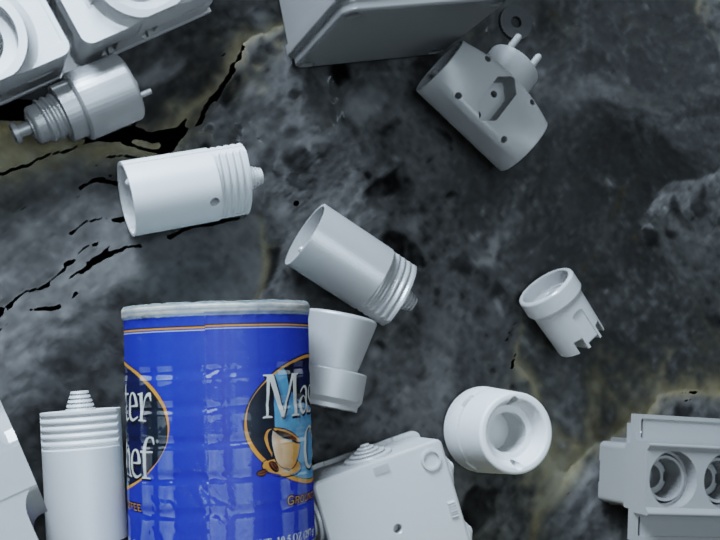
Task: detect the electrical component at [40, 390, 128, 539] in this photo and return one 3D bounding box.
[{"bbox_3d":[-0.151,0.107,0.588,0.043,0.043,0.081,-3,86,-20],"label":"electrical component"}]

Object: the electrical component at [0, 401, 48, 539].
[{"bbox_3d":[-0.216,0.061,0.536,0.060,0.105,0.186,-23,93,-20],"label":"electrical component"}]

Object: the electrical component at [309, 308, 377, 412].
[{"bbox_3d":[-0.017,0.054,0.642,0.045,0.045,0.055,14,81,-18],"label":"electrical component"}]

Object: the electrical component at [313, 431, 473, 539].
[{"bbox_3d":[0.015,0.151,0.641,0.100,0.048,0.099,-16,90,-20],"label":"electrical component"}]

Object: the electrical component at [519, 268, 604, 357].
[{"bbox_3d":[0.133,0.028,0.701,0.040,0.040,0.046,-41,105,-19],"label":"electrical component"}]

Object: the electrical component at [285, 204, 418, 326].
[{"bbox_3d":[0.000,0.000,0.653,0.081,0.043,0.043,33,75,-14],"label":"electrical component"}]

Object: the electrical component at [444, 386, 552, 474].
[{"bbox_3d":[0.087,0.101,0.673,0.055,0.047,0.055,2,84,-20],"label":"electrical component"}]

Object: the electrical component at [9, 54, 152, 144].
[{"bbox_3d":[-0.159,-0.092,0.606,0.078,0.040,0.040,-27,95,-20],"label":"electrical component"}]

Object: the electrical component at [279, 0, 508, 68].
[{"bbox_3d":[0.017,-0.167,0.641,0.109,0.109,0.056,-10,86,-20],"label":"electrical component"}]

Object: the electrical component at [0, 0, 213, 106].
[{"bbox_3d":[-0.182,-0.163,0.594,0.186,0.060,0.105,-30,95,-20],"label":"electrical component"}]

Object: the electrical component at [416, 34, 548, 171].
[{"bbox_3d":[0.089,-0.118,0.696,0.077,0.043,0.079,42,72,-12],"label":"electrical component"}]

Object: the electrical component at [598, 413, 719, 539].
[{"bbox_3d":[0.224,0.137,0.711,0.121,0.063,0.078,6,83,-19],"label":"electrical component"}]

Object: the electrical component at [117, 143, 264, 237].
[{"bbox_3d":[-0.095,-0.048,0.623,0.081,0.043,0.043,-12,89,-21],"label":"electrical component"}]
